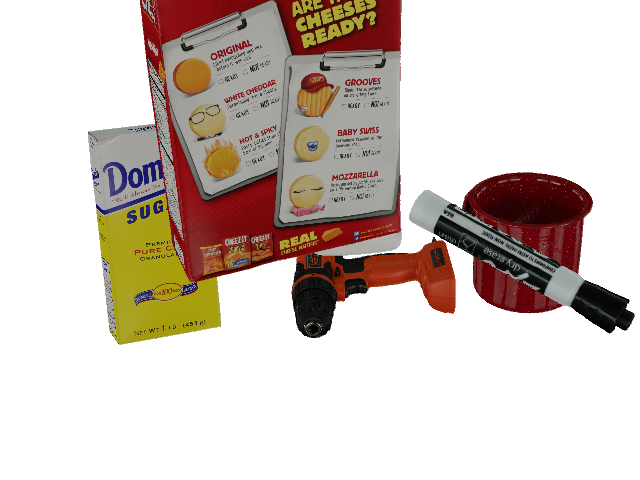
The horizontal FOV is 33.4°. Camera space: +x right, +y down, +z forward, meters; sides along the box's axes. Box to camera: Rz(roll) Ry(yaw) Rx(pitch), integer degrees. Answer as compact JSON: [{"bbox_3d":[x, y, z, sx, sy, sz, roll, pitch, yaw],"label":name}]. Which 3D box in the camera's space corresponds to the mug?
[{"bbox_3d":[0.153,-0.001,0.838,0.093,0.081,0.117,-22,34,-31],"label":"mug"}]

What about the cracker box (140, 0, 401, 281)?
[{"bbox_3d":[-0.030,-0.092,0.731,0.164,0.214,0.072,-13,32,-16],"label":"cracker box"}]

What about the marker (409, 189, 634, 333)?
[{"bbox_3d":[0.099,0.011,0.531,0.121,0.020,0.020,30,11,20],"label":"marker"}]

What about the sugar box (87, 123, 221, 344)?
[{"bbox_3d":[-0.138,-0.008,0.897,0.093,0.176,0.048,-10,18,-21],"label":"sugar box"}]

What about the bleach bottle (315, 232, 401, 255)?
[{"bbox_3d":[0.031,-0.108,1.033,0.102,0.251,0.068,-5,31,-8],"label":"bleach bottle"}]

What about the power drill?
[{"bbox_3d":[0.060,0.052,1.238,0.187,0.057,0.184,-2,28,1],"label":"power drill"}]
